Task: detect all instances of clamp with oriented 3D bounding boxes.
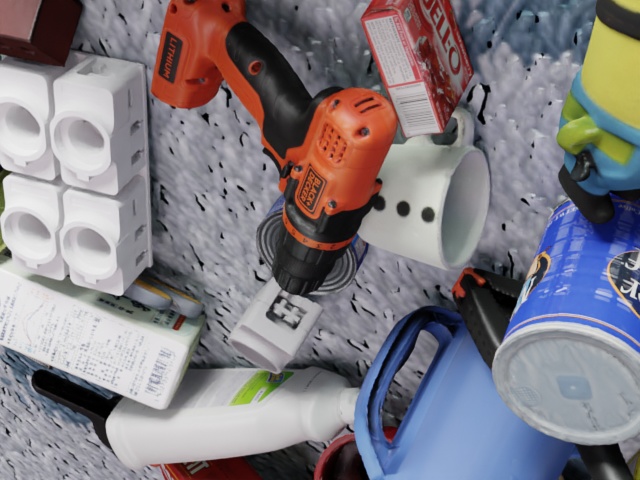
[{"bbox_3d":[-0.218,0.178,1.103,0.120,0.039,0.171,-3,132,18],"label":"clamp"},{"bbox_3d":[0.177,0.098,0.756,0.210,0.164,0.036,34,134,11],"label":"clamp"}]

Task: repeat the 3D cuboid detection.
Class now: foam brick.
[{"bbox_3d":[-0.225,-0.165,0.783,0.078,0.051,0.053,14,174,18],"label":"foam brick"}]

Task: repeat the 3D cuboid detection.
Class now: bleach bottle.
[{"bbox_3d":[-0.070,0.160,0.972,0.251,0.102,0.068,-7,118,33],"label":"bleach bottle"}]

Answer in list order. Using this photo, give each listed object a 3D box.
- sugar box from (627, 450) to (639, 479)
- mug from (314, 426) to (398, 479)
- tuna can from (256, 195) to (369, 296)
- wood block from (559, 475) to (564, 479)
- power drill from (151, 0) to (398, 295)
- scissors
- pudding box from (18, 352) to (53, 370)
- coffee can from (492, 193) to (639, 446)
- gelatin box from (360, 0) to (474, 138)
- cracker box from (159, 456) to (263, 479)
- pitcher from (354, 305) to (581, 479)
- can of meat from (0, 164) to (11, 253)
[{"bbox_3d":[0.244,0.256,0.894,0.048,0.093,0.176,24,137,6],"label":"sugar box"},{"bbox_3d":[0.056,0.220,0.940,0.093,0.081,0.117,-32,80,15],"label":"mug"},{"bbox_3d":[-0.006,0.001,0.841,0.086,0.033,0.086,15,135,16],"label":"tuna can"},{"bbox_3d":[0.145,0.280,0.951,0.090,0.090,0.206,-8,142,-23],"label":"wood block"},{"bbox_3d":[-0.037,-0.071,0.727,0.188,0.057,0.185,46,140,19],"label":"power drill"},{"bbox_3d":[-0.198,0.023,0.945,0.202,0.016,0.096,24,-179,6],"label":"scissors"},{"bbox_3d":[-0.290,0.070,1.060,0.090,0.039,0.114,28,139,1],"label":"pudding box"},{"bbox_3d":[0.181,0.049,0.703,0.103,0.140,0.103,16,135,16],"label":"coffee can"},{"bbox_3d":[0.063,-0.121,0.663,0.030,0.073,0.089,-4,126,30],"label":"gelatin box"},{"bbox_3d":[-0.088,0.304,1.089,0.164,0.072,0.214,39,149,40],"label":"cracker box"},{"bbox_3d":[0.097,0.172,0.789,0.149,0.242,0.145,13,136,28],"label":"pitcher"},{"bbox_3d":[-0.307,-0.028,0.933,0.084,0.102,0.057,5,130,28],"label":"can of meat"}]
